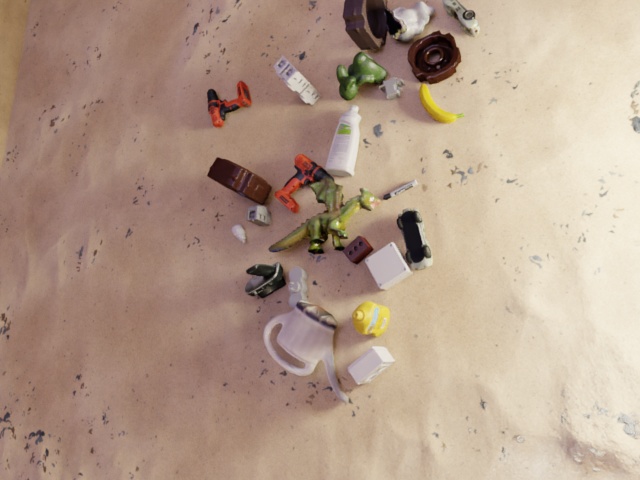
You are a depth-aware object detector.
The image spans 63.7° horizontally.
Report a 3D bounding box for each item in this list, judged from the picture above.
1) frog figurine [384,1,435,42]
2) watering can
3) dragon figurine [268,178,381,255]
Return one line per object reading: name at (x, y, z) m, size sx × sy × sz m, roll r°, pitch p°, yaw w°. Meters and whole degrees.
frog figurine at (0.315, -0.765, 1.792) m, size 0.161 × 0.120 × 0.140 m, roll -27°, pitch 49°, yaw -21°
watering can at (-0.015, 0.332, 1.618) m, size 0.350 × 0.103 × 0.224 m, roll 30°, pitch 91°, yaw 18°
dragon figurine at (0.005, -0.087, 1.726) m, size 0.409 × 0.120 × 0.247 m, roll -5°, pitch 69°, yaw 24°
